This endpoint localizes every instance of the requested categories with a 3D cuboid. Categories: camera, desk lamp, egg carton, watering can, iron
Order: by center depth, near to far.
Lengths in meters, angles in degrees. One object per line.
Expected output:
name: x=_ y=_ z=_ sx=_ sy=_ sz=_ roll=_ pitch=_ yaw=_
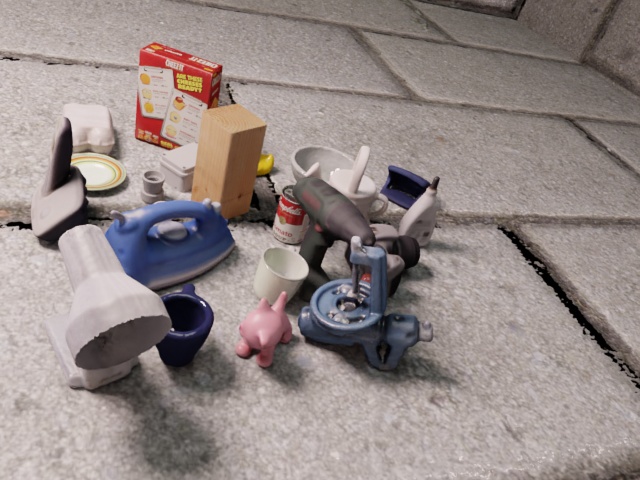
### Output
desk lamp: x=-0.289 y=0.100 z=0.748 sx=0.118 sy=0.213 sz=0.202 roll=-15 pitch=48 yaw=-37
iron: x=-0.245 y=-0.015 z=0.976 sx=0.259 sy=0.141 sz=0.118 roll=-17 pitch=49 yaw=-38
camera: x=0.134 y=0.028 z=1.115 sx=0.137 sy=0.101 sz=0.143 roll=-1 pitch=40 yaw=-23
watering can: x=0.057 y=-0.105 z=1.176 sx=0.173 sy=0.194 sz=0.100 roll=5 pitch=38 yaw=-17
egg carton: x=-0.495 y=-0.236 z=1.218 sx=0.107 sy=0.069 sz=0.150 roll=-1 pitch=40 yaw=-24

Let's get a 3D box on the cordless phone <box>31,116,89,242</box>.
cordless phone: x=-0.441 y=-0.103 z=0.971 sx=0.094 sy=0.185 sz=0.147 roll=-5 pitch=42 yaw=-28

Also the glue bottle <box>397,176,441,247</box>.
glue bottle: x=0.218 y=-0.060 z=1.205 sx=0.078 sy=0.173 sz=0.037 roll=0 pitch=40 yaw=-22

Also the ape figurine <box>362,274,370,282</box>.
ape figurine: x=0.075 y=0.099 z=1.006 sx=0.076 sy=0.092 sz=0.078 roll=13 pitch=36 yaw=-6

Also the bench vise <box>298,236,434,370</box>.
bench vise: x=0.085 y=0.093 z=0.910 sx=0.208 sy=0.220 sz=0.121 roll=7 pitch=37 yaw=-14

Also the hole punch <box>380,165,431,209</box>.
hole punch: x=0.209 y=-0.140 z=1.374 sx=0.108 sy=0.091 sz=0.101 roll=28 pitch=37 yaw=14

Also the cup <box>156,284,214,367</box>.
cup: x=-0.206 y=0.130 z=0.844 sx=0.092 sy=0.095 sz=0.117 roll=11 pitch=37 yaw=-10

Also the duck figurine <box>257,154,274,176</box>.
duck figurine: x=-0.152 y=-0.199 z=1.302 sx=0.105 sy=0.086 sz=0.077 roll=5 pitch=38 yaw=-17

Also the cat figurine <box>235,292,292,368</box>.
cat figurine: x=-0.081 y=0.130 z=0.878 sx=0.067 sy=0.118 sz=0.128 roll=25 pitch=37 yaw=10

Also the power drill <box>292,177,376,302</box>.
power drill: x=0.009 y=0.004 z=1.003 sx=0.076 sy=0.208 sz=0.229 roll=-7 pitch=43 yaw=-29

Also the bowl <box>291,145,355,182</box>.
bowl: x=0.007 y=-0.144 z=1.307 sx=0.167 sy=0.075 sz=0.167 roll=12 pitch=37 yaw=-9
